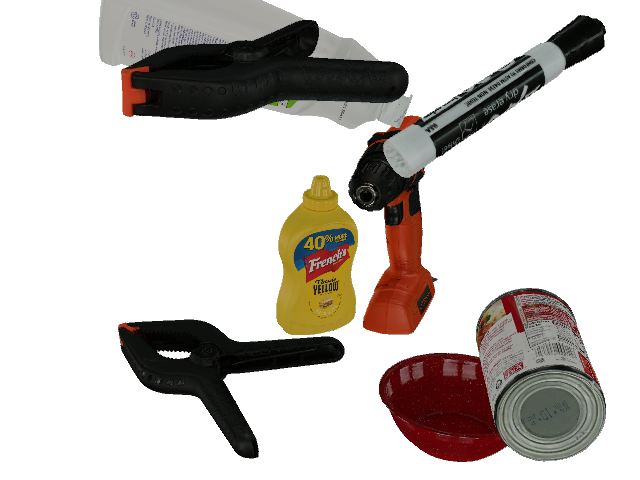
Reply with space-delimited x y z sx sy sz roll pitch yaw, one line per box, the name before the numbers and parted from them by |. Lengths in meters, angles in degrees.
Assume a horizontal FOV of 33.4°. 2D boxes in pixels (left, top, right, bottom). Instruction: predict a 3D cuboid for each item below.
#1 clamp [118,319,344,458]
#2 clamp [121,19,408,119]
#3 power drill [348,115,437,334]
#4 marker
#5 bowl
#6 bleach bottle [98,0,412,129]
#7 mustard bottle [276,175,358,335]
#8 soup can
clamp | -0.093 0.112 0.985 0.210 0.036 0.164 20 37 31
clamp | -0.045 -0.107 0.663 0.171 0.039 0.120 -7 23 -22
power drill | 0.070 -0.010 1.005 0.057 0.188 0.184 7 25 19
marker | 0.080 -0.066 0.475 0.121 0.020 0.020 -34 11 -16
bowl | 0.139 0.177 1.088 0.162 0.055 0.162 2 24 -1
bleach bottle | -0.050 -0.145 0.857 0.251 0.068 0.103 22 -31 0
mustard bottle | -0.002 0.015 1.255 0.096 0.192 0.058 -9 28 -23
soup can | 0.137 0.082 0.674 0.068 0.068 0.102 0 24 2
